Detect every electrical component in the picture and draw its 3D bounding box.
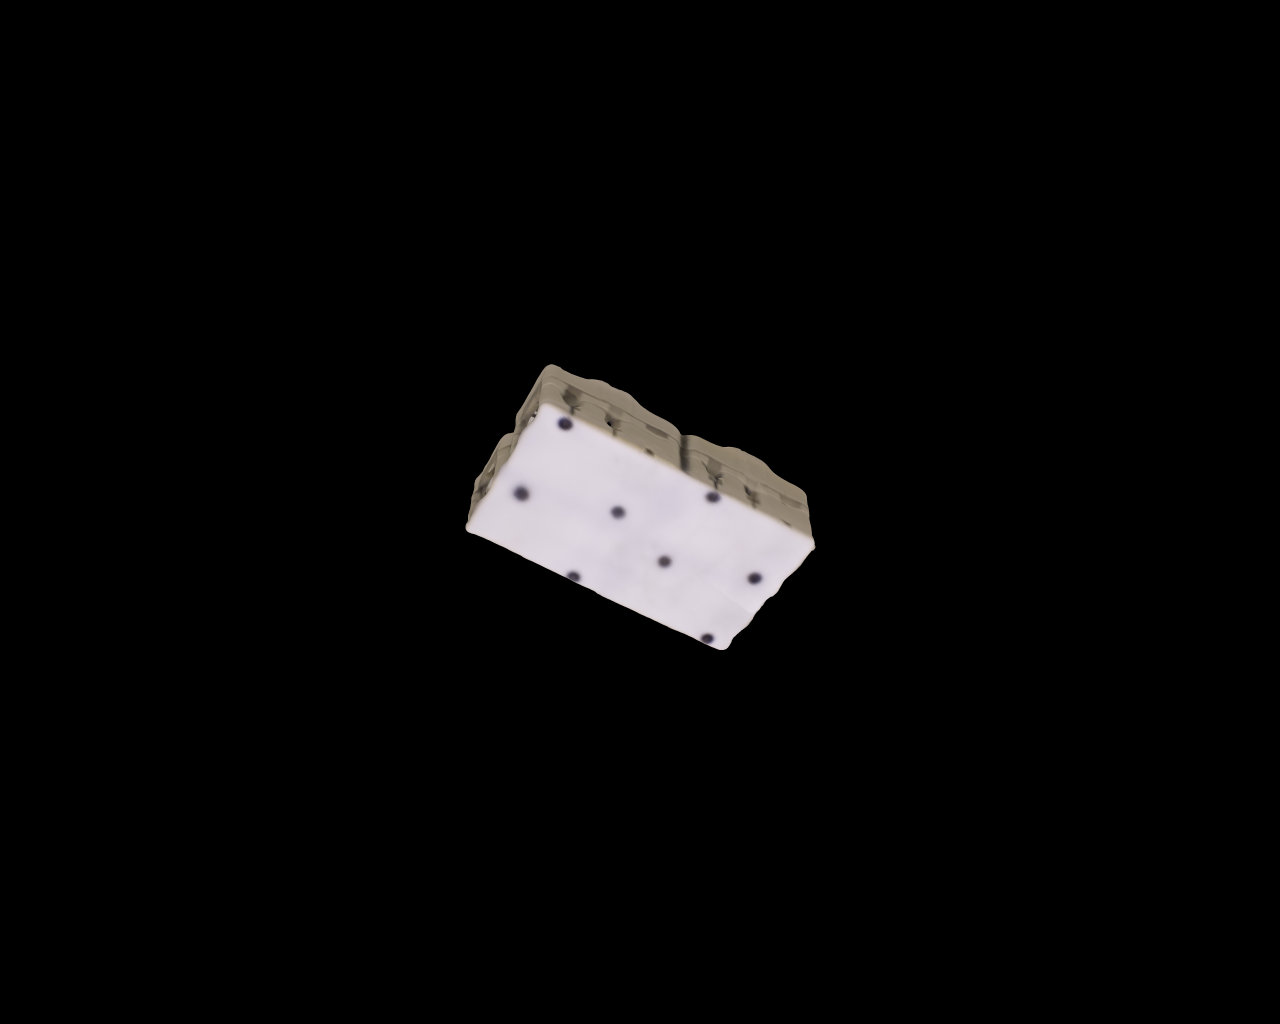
[{"bbox_3d":[0.001,-0.003,0.650,0.186,0.105,0.060,26,30,-17],"label":"electrical component"}]
